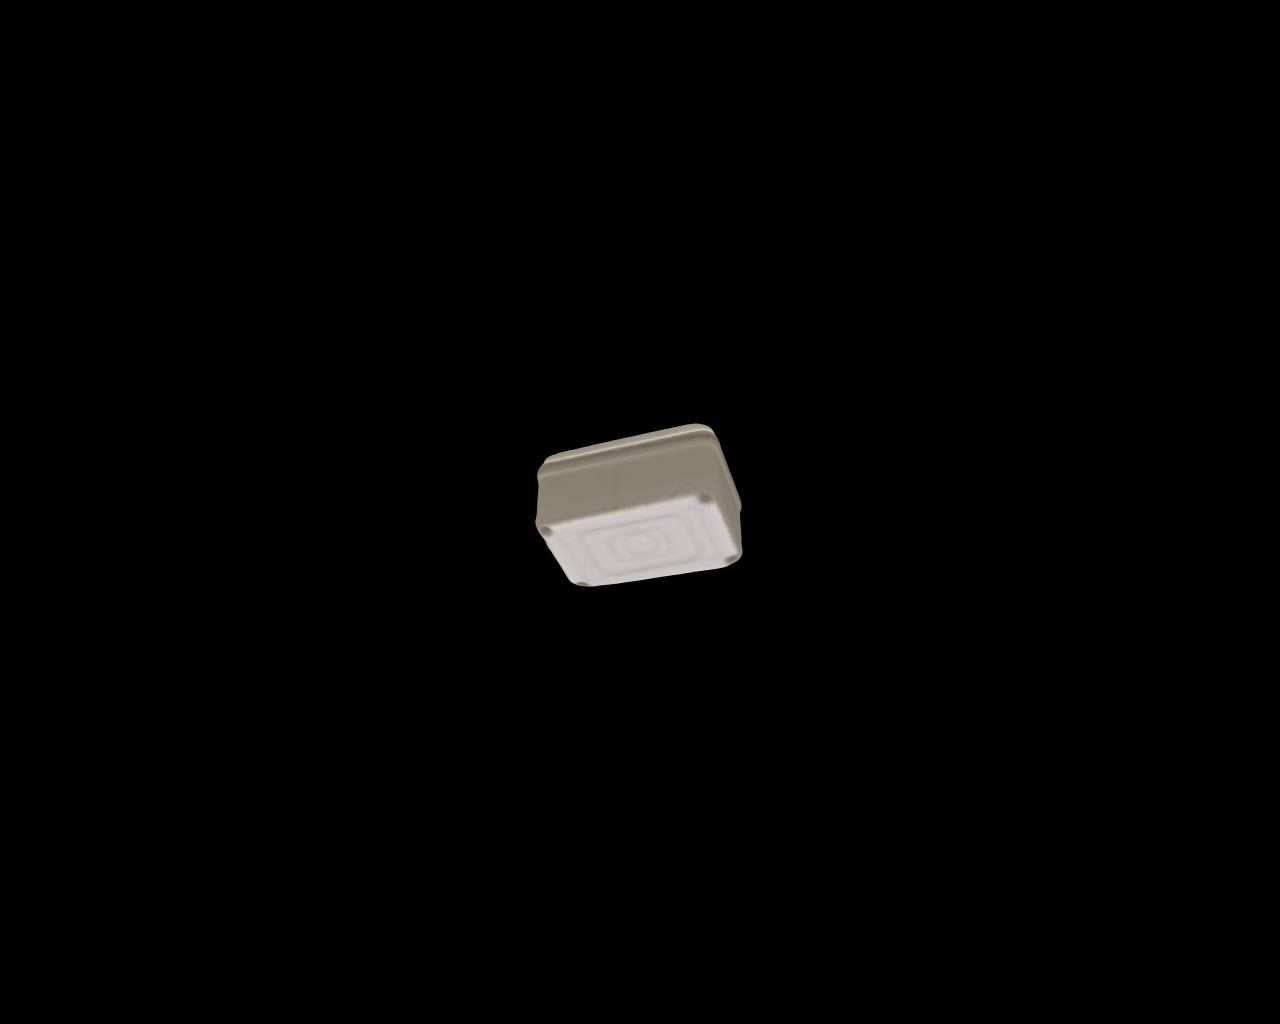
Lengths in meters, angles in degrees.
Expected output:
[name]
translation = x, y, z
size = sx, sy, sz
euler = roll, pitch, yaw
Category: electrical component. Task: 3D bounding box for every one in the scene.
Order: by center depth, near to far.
[electrical component]
translation = 0.001, -0.003, 0.650
size = 0.113, 0.057, 0.078
euler = -11, -39, 13
